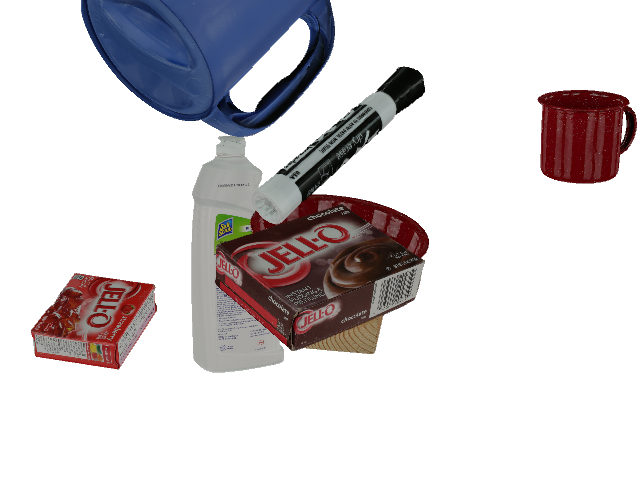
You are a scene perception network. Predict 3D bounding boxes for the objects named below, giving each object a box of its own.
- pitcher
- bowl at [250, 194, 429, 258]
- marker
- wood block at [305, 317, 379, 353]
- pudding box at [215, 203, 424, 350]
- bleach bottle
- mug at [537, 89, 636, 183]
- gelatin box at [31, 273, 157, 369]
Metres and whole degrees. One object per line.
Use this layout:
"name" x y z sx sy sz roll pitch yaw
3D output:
"pitcher" -0.055 -0.207 0.849 0.145 0.149 0.242 26 58 28
"bowl" 0.015 0.013 0.962 0.162 0.055 0.162 5 24 -3
"marker" 0.012 -0.050 0.523 0.020 0.020 0.121 0 36 50
"wood block" 0.038 0.055 1.350 0.091 0.090 0.206 4 22 7
"pudding box" -0.001 0.022 0.720 0.113 0.039 0.090 -17 39 -36
"bleach bottle" -0.090 0.013 1.159 0.102 0.251 0.068 -6 15 -29
"mug" 0.285 -0.111 1.131 0.117 0.081 0.093 -12 22 -25
"gelatin box" -0.183 0.064 0.874 0.073 0.030 0.089 8 33 11
